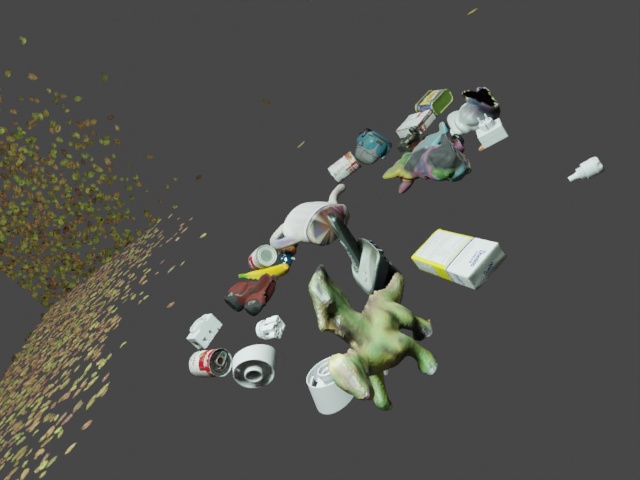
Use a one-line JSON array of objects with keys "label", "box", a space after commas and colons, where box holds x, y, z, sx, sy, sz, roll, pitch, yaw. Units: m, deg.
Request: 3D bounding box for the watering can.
[{"label": "watering can", "box": [0.005, -0.077, 1.538, 0.352, 0.102, 0.224, -39, 25, -27]}]

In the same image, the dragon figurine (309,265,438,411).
[{"label": "dragon figurine", "box": [0.080, 0.127, 0.895, 0.121, 0.240, 0.420, -36, 24, 23]}]

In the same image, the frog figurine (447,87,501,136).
[{"label": "frog figurine", "box": [0.415, -0.330, 1.420, 0.140, 0.123, 0.156, -45, -15, -40]}]
